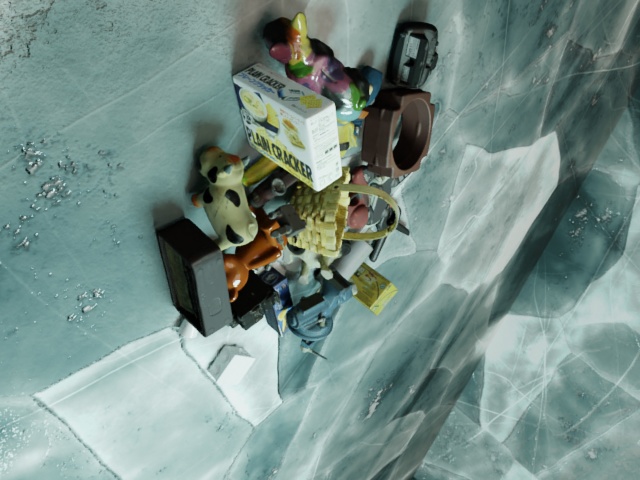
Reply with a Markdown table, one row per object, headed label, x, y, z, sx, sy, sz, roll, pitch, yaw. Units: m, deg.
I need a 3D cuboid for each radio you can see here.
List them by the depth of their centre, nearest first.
| label | x | y | z | sx | sy | sz | roll | pitch | yaw |
| --- | --- | --- | --- | --- | --- | --- | --- | --- | --- |
| radio | -0.248 | 0.082 | 1.083 | 0.073 | 0.131 | 0.229 | -32 | 141 | -30 |

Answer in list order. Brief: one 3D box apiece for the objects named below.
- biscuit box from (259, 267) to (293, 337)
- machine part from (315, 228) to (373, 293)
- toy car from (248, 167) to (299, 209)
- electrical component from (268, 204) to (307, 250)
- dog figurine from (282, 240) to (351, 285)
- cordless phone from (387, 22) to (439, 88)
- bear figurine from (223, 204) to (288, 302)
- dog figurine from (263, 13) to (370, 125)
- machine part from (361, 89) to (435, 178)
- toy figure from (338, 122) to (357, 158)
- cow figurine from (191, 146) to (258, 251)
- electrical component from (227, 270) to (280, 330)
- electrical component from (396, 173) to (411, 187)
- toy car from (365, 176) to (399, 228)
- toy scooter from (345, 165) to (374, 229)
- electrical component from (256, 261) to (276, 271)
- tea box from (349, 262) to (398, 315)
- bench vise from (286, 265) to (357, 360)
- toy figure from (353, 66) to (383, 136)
| label | x | y | z | sx | sy | sz | roll | pitch | yaw |
| --- | --- | --- | --- | --- | --- | --- | --- | --- | --- |
| biscuit box | -0.110 | 0.160 | 1.375 | 0.059 | 0.063 | 0.202 | -37 | 143 | -24 |
| machine part | 0.066 | 0.065 | 1.484 | 0.243 | 0.079 | 0.079 | -50 | 146 | -2 |
| toy car | -0.070 | -0.132 | 1.121 | 0.089 | 0.053 | 0.202 | -29 | -170 | 49 |
| electrical component | -0.066 | -0.028 | 1.076 | 0.045 | 0.078 | 0.102 | -36 | -179 | 25 |
| dog figurine | -0.005 | -0.002 | 1.352 | 0.190 | 0.121 | 0.172 | -55 | 133 | -52 |
| cordless phone | 0.244 | -0.439 | 1.260 | 0.184 | 0.089 | 0.146 | -35 | 144 | -43 |
| bear figurine | -0.168 | 0.024 | 1.144 | 0.196 | 0.120 | 0.131 | -39 | 140 | -11 |
| dog figurine | -0.010 | -0.315 | 0.978 | 0.108 | 0.192 | 0.219 | -50 | 162 | 7 |
| machine part | 0.188 | -0.260 | 1.296 | 0.201 | 0.087 | 0.201 | -22 | 126 | -46 |
| toy figure | 0.028 | -0.255 | 1.153 | 0.089 | 0.082 | 0.180 | -22 | 141 | -22 |
| cow figurine | -0.175 | -0.082 | 1.017 | 0.085 | 0.127 | 0.194 | -35 | 110 | -53 |
| electrical component | -0.176 | 0.140 | 1.234 | 0.134 | 0.115 | 0.058 | -37 | 141 | -25 |
| electrical component | 0.210 | -0.183 | 1.458 | 0.075 | 0.048 | 0.119 | -40 | 142 | -17 |
| toy car | 0.153 | -0.111 | 1.431 | 0.073 | 0.056 | 0.201 | -30 | 150 | -30 |
| toy scooter | 0.074 | -0.094 | 1.354 | 0.135 | 0.075 | 0.183 | -28 | 135 | -32 |
| electrical component | -0.123 | 0.032 | 1.282 | 0.063 | 0.021 | 0.094 | 2 | 117 | -51 |
| tea box | 0.123 | 0.122 | 1.518 | 0.098 | 0.170 | 0.068 | -49 | 146 | -3 |
| bench vise | -0.003 | 0.195 | 1.380 | 0.223 | 0.129 | 0.240 | -37 | 151 | -44 |
| toy figure | 0.090 | -0.306 | 1.196 | 0.154 | 0.058 | 0.064 | -66 | 163 | 14 |
